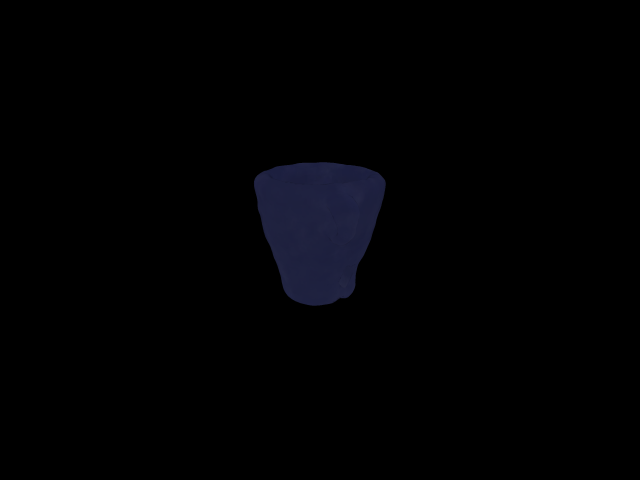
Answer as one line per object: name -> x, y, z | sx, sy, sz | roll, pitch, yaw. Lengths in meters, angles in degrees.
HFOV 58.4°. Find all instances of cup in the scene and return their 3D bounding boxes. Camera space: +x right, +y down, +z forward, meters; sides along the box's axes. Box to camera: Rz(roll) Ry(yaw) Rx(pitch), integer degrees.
cup -> 0.004, 0.001, 0.400 | 0.092, 0.095, 0.117 | -5, 19, -14
